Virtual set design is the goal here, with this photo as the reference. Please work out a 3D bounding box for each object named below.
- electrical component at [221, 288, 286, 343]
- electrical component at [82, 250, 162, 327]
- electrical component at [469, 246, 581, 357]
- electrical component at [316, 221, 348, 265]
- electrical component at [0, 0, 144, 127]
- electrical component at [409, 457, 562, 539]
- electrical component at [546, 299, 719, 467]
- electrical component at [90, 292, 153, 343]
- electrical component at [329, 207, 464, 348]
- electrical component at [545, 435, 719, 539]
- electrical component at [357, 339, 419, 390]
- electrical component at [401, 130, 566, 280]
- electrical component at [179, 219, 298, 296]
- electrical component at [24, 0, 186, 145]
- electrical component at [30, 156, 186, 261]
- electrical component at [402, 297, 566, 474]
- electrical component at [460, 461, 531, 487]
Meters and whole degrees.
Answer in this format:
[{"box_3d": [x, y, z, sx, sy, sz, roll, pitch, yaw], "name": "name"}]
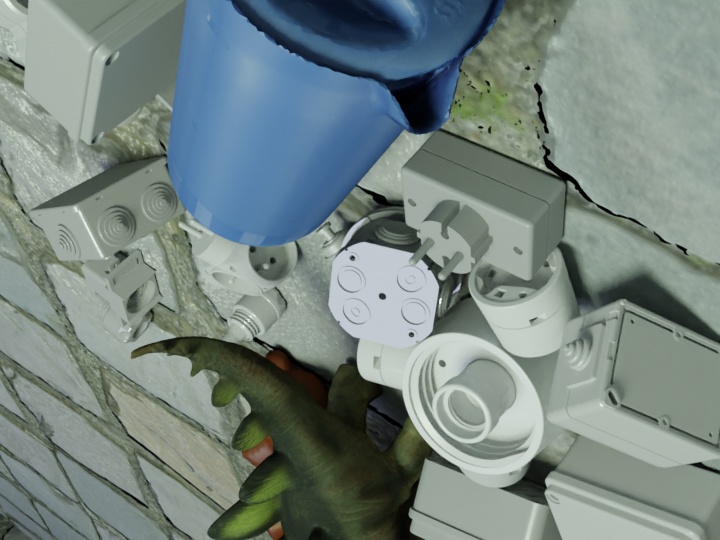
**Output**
[{"box_3d": [-0.090, 0.041, 0.872, 0.035, 0.061, 0.035, 31, 150, 20], "name": "electrical component"}, {"box_3d": [-0.228, 0.012, 1.024, 0.064, 0.042, 0.081, 33, 150, 20], "name": "electrical component"}, {"box_3d": [0.096, 0.017, 0.617, 0.055, 0.055, 0.047, 13, 144, 42], "name": "electrical component"}, {"box_3d": [0.000, 0.000, 0.726, 0.078, 0.040, 0.040, 49, 151, -12], "name": "electrical component"}, {"box_3d": [-0.217, -0.159, 0.762, 0.074, 0.052, 0.138, 0, 131, 51], "name": "electrical component"}, {"box_3d": [0.102, 0.184, 0.801, 0.113, 0.057, 0.078, 15, -178, 40], "name": "electrical component"}, {"box_3d": [0.144, 0.061, 0.578, 0.096, 0.061, 0.061, 24, 156, -16], "name": "electrical component"}, {"box_3d": [-0.245, 0.042, 1.086, 0.062, 0.043, 0.043, 37, 151, 11], "name": "electrical component"}, {"box_3d": [0.021, 0.005, 0.670, 0.080, 0.051, 0.080, 8, 118, 16], "name": "electrical component"}, {"box_3d": [0.190, 0.172, 0.712, 0.109, 0.056, 0.108, 15, 142, 40], "name": "electrical component"}, {"box_3d": [0.033, 0.058, 0.752, 0.047, 0.055, 0.055, 17, 143, 32], "name": "electrical component"}, {"box_3d": [0.057, -0.024, 0.585, 0.083, 0.075, 0.047, 27, 148, 26], "name": "electrical component"}, {"box_3d": [-0.099, -0.017, 0.807, 0.079, 0.044, 0.077, 31, 159, -29], "name": "electrical component"}, {"box_3d": [-0.137, -0.142, 0.627, 0.056, 0.108, 0.108, 44, 152, 2], "name": "electrical component"}, {"box_3d": [-0.197, -0.046, 0.847, 0.100, 0.100, 0.048, 0, 118, 51], "name": "electrical component"}, {"box_3d": [0.077, 0.077, 0.677, 0.108, 0.060, 0.108, 16, 121, 29], "name": "electrical component"}, {"box_3d": [0.097, 0.117, 0.756, 0.055, 0.055, 0.047, 31, 146, 20], "name": "electrical component"}]
